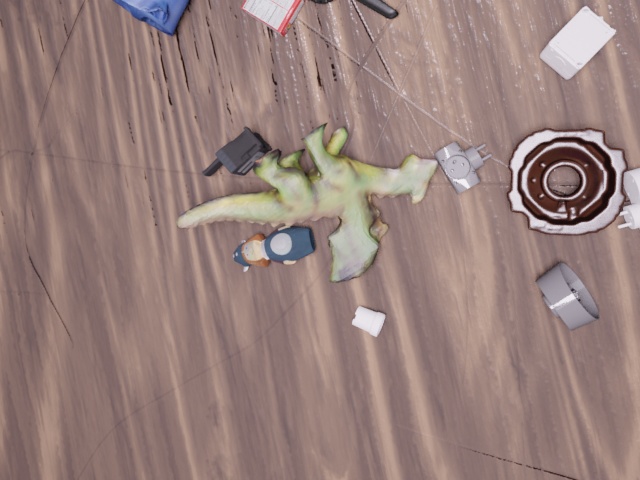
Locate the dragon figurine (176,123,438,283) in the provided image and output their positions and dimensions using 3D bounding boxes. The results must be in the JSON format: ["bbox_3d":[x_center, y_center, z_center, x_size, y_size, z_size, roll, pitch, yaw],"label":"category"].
[{"bbox_3d":[0.003,-0.042,0.838,0.411,0.122,0.243,-32,91,-4],"label":"dragon figurine"}]
